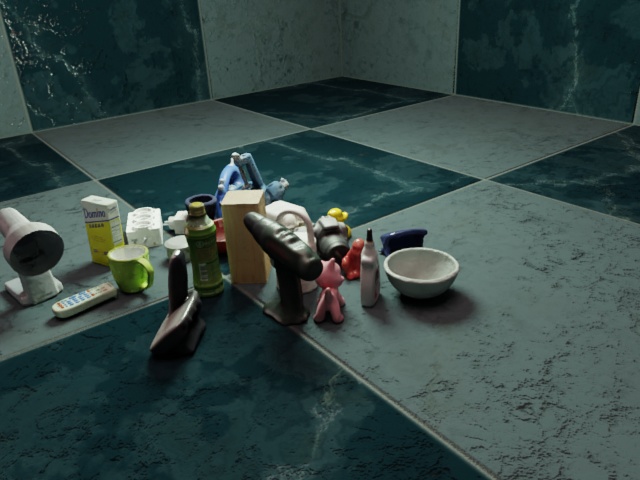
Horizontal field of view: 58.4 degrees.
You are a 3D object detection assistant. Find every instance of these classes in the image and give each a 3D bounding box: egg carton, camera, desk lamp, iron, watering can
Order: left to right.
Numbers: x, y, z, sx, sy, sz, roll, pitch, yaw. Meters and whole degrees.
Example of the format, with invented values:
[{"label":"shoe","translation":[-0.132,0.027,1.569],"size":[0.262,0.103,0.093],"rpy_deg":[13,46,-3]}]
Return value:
[{"label":"desk lamp","translation":[-0.673,0.040,1.317],"size":[0.202,0.214,0.118],"rpy_deg":[20,34,39]},{"label":"iron","translation":[-0.283,-0.153,1.764],"size":[0.118,0.141,0.258],"rpy_deg":[-1,25,4]},{"label":"egg carton","translation":[-0.105,-0.060,1.632],"size":[0.149,0.069,0.107],"rpy_deg":[18,32,37]},{"label":"watering can","translation":[-0.057,0.022,1.308],"size":[0.101,0.194,0.173],"rpy_deg":[-3,25,1]},{"label":"camera","translation":[0.013,0.005,1.445],"size":[0.143,0.101,0.136],"rpy_deg":[-9,26,-12]}]

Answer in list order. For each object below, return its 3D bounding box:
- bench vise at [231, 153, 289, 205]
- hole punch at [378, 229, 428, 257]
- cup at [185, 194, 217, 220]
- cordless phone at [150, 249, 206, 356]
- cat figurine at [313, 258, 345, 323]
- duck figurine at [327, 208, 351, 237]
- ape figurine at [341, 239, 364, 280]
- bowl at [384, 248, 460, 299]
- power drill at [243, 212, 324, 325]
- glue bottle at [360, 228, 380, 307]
[{"label":"bench vise","translation":[-0.194,-0.165,1.687],"size":[0.121,0.220,0.208],"rpy_deg":[14,31,32]},{"label":"hole punch","translation":[0.208,0.000,1.446],"size":[0.109,0.091,0.101],"rpy_deg":[-7,26,-9]},{"label":"cup","translation":[-0.339,-0.070,1.649],"size":[0.091,0.095,0.117],"rpy_deg":[-4,25,-2]},{"label":"cordless phone","translation":[-0.291,0.122,1.134],"size":[0.094,0.185,0.147],"rpy_deg":[-3,25,1]},{"label":"cat figurine","translation":[0.019,0.098,1.230],"size":[0.067,0.118,0.128],"rpy_deg":[-1,25,4]},{"label":"duck figurine","translation":[0.037,-0.043,1.561],"size":[0.105,0.086,0.077],"rpy_deg":[-21,31,-32]},{"label":"ape figurine","translation":[0.092,0.041,1.372],"size":[0.077,0.092,0.076],"rpy_deg":[5,27,17]},{"label":"bowl","translation":[0.226,0.085,1.285],"size":[0.167,0.075,0.167],"rpy_deg":[-2,25,1]},{"label":"power drill","translation":[-0.082,0.063,1.208],"size":[0.076,0.209,0.228],"rpy_deg":[-24,32,-36]},{"label":"glue bottle","translation":[0.108,0.055,1.246],"size":[0.037,0.173,0.078],"rpy_deg":[3,26,14]}]
